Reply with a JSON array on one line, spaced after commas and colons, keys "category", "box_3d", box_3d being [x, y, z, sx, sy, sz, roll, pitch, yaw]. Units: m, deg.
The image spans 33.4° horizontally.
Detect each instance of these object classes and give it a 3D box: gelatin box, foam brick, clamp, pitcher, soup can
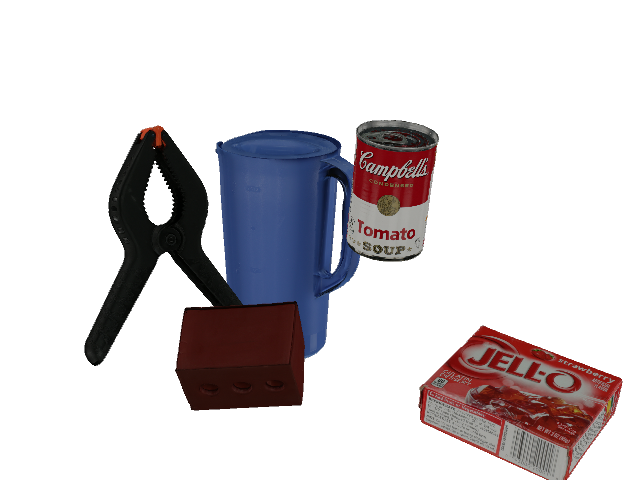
[{"category": "gelatin box", "box_3d": [0.110, 0.087, 0.589, 0.089, 0.030, 0.073, 21, 35, 29]}, {"category": "foam brick", "box_3d": [-0.051, 0.078, 0.713, 0.078, 0.051, 0.053, -4, -41, 7]}, {"category": "clamp", "box_3d": [-0.133, 0.004, 0.961, 0.164, 0.210, 0.036, 1, -1, -35]}, {"category": "pitcher", "box_3d": [-0.037, 0.007, 1.162, 0.145, 0.243, 0.149, -3, 19, -11]}, {"category": "soup can", "box_3d": [0.058, -0.042, 0.890, 0.068, 0.102, 0.068, 4, 25, -2]}]
